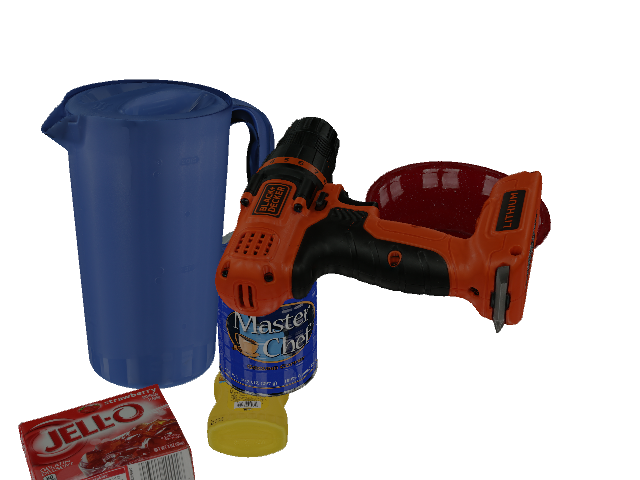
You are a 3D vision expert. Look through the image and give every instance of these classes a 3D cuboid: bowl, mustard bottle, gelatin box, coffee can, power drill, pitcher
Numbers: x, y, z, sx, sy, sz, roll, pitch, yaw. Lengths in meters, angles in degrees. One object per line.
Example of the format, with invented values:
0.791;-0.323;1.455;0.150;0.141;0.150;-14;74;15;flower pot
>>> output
0.118;-0.007;0.942;0.162;0.055;0.162;3;35;-2;bowl
-0.088;0.195;1.347;0.096;0.058;0.191;-2;26;0;mustard bottle
-0.127;0.124;0.629;0.089;0.030;0.073;-14;27;-18;gelatin box
-0.054;0.069;1.064;0.103;0.140;0.103;0;33;0;coffee can
0.042;-0.015;0.677;0.188;0.057;0.184;5;41;14;power drill
-0.130;-0.007;0.882;0.149;0.243;0.144;9;23;17;pitcher
